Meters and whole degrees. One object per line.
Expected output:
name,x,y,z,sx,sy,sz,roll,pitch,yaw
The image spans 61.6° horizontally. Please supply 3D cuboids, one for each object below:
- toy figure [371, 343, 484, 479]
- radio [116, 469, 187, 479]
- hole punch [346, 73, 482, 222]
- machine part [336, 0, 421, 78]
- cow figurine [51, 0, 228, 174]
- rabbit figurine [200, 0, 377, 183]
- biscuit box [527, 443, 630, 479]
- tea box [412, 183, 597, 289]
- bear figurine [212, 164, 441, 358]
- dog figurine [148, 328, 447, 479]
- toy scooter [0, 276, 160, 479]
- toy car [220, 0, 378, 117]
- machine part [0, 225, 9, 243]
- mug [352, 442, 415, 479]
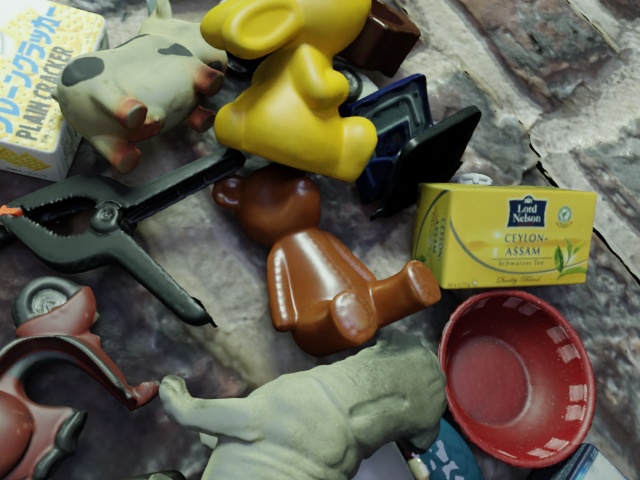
toy figure,0.084,0.162,0.477,0.058,0.064,0.154,-37,74,13
radio,-0.143,0.274,0.332,0.131,0.073,0.229,-11,68,2
hole punch,0.087,-0.097,0.553,0.142,0.115,0.092,-33,63,-28
machine part,0.021,-0.244,0.582,0.179,0.056,0.179,24,31,-16
cow figurine,-0.156,-0.154,0.500,0.127,0.085,0.195,37,46,7
rabbit figurine,-0.022,-0.154,0.469,0.162,0.122,0.173,17,104,-31
biscuit box,0.187,0.270,0.458,0.059,0.063,0.203,46,66,5
tea box,0.184,-0.006,0.540,0.170,0.068,0.098,-2,101,-18
bear figurine,-0.004,0.000,0.484,0.120,0.132,0.196,-16,78,-37
dog figurine,0.000,0.154,0.353,0.191,0.121,0.172,-10,64,6
toy scooter,-0.206,0.124,0.409,0.135,0.075,0.184,28,60,-2
toy car,-0.029,-0.183,0.575,0.202,0.073,0.056,34,61,0
machine part,-0.331,-0.037,0.439,0.139,0.084,0.039,37,105,-2
mug,0.013,0.180,0.445,0.110,0.080,0.107,-17,64,-11
